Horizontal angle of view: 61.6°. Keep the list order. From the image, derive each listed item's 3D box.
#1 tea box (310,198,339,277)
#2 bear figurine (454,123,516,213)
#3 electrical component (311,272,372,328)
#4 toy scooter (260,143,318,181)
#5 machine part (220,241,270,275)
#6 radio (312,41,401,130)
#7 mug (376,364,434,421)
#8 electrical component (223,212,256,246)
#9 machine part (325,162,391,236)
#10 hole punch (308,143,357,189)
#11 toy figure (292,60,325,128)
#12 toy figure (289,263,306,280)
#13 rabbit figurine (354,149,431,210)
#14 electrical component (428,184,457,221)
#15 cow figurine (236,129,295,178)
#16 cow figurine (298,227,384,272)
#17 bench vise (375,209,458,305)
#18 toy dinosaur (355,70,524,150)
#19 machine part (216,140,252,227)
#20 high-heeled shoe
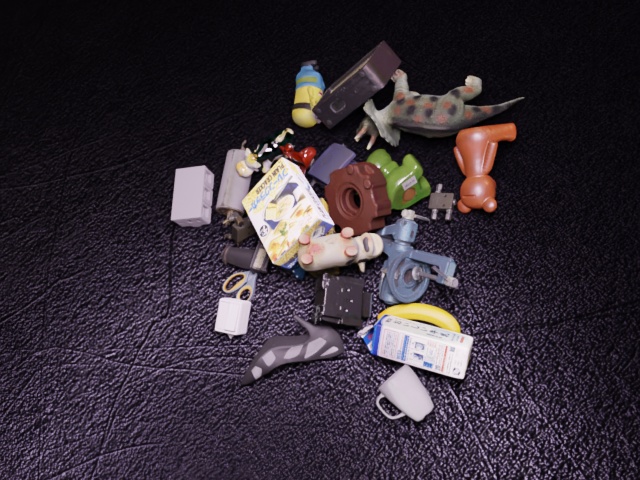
[{"bbox_3d":[-0.003,-0.004,1.302,0.068,0.098,0.169,-12,70,14],"label":"tea box"},{"bbox_3d":[0.381,-0.163,1.244,0.132,0.120,0.195,-13,95,-31],"label":"bear figurine"},{"bbox_3d":[0.053,0.140,1.226,0.134,0.058,0.115,10,76,-22],"label":"electrical component"},{"bbox_3d":[-0.088,-0.181,1.368,0.184,0.135,0.075,-44,67,0],"label":"toy scooter"},{"bbox_3d":[-0.186,0.043,1.361,0.139,0.039,0.084,5,72,24],"label":"machine part"},{"bbox_3d":[0.085,-0.376,1.329,0.229,0.073,0.131,-30,22,48],"label":"radio"},{"bbox_3d":[0.181,0.337,1.141,0.109,0.080,0.107,-43,75,-6],"label":"mug"},{"bbox_3d":[-0.206,-0.033,1.378,0.078,0.102,0.045,-38,64,-27],"label":"electrical component"},{"bbox_3d":[0.084,-0.093,1.245,0.180,0.056,0.179,19,117,44],"label":"machine part"},{"bbox_3d":[0.035,-0.184,1.359,0.116,0.092,0.142,39,90,28],"label":"hole punch"},{"bbox_3d":[-0.032,-0.391,1.453,0.089,0.082,0.180,-11,75,33],"label":"toy figure"},{"bbox_3d":[-0.062,0.023,1.333,0.058,0.064,0.154,4,67,-20],"label":"toy figure"},{"bbox_3d":[0.164,-0.146,1.311,0.159,0.121,0.170,-42,47,7],"label":"rabbit figurine"},{"bbox_3d":[0.293,-0.090,1.275,0.063,0.021,0.094,2,71,32],"label":"electrical component"},{"bbox_3d":[-0.139,-0.224,1.388,0.167,0.098,0.068,-38,87,-23],"label":"cow figurine"},{"bbox_3d":[0.047,0.027,1.187,0.195,0.127,0.085,-10,70,-8],"label":"cow figurine"},{"bbox_3d":[0.215,0.046,1.183,0.241,0.128,0.223,16,83,56],"label":"bench vise"},{"bbox_3d":[0.265,-0.299,1.287,0.405,0.131,0.192,7,62,23],"label":"toy dinosaur"},{"bbox_3d":[-0.225,-0.151,1.431,0.079,0.079,0.243,2,73,17],"label":"machine part"},{"bbox_3d":[-0.063,0.282,1.255,0.145,0.086,0.248,39,105,-6],"label":"high-heeled shoe"}]
